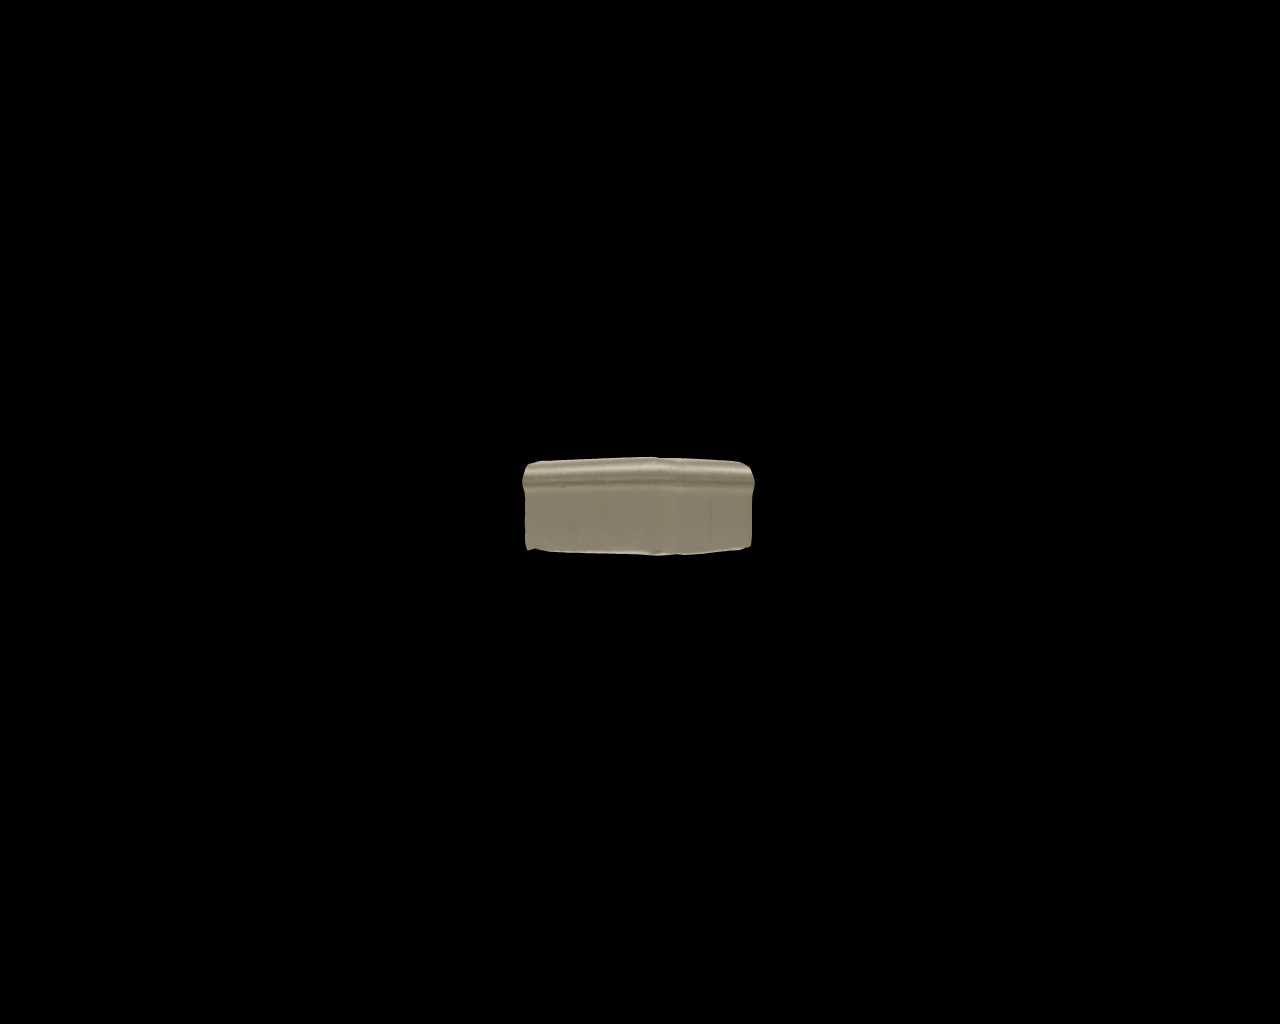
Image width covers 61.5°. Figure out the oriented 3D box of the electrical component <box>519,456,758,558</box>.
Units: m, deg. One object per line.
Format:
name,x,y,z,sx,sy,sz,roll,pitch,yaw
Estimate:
electrical component,0.001,-0.003,0.650,0.109,0.056,0.109,0,0,32
